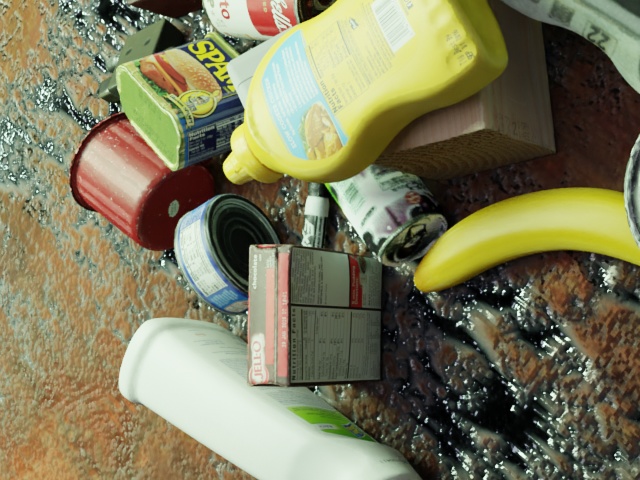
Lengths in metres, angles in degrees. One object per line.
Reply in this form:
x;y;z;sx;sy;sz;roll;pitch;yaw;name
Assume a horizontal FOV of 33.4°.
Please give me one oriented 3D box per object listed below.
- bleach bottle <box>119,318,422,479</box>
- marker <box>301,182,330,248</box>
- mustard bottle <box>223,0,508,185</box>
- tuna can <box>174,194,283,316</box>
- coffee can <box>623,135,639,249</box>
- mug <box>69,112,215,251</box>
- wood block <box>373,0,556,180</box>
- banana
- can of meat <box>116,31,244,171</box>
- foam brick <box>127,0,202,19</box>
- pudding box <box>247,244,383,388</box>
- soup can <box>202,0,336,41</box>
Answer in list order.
-0.023;0.133;0.720;0.251;0.102;0.068;28;102;40;bleach bottle
-0.005;0.001;0.774;0.020;0.020;0.121;6;89;41;marker
0.012;-0.088;0.624;0.192;0.058;0.096;-34;69;31;mustard bottle
-0.064;0.010;0.780;0.034;0.085;0.086;-29;67;33;tuna can
0.221;-0.017;0.504;0.103;0.140;0.103;-6;81;40;coffee can
-0.130;-0.052;0.851;0.082;0.093;0.117;36;72;32;mug
0.079;-0.151;0.674;0.091;0.090;0.206;-13;76;39;wood block
0.138;0.003;0.640;0.198;0.037;0.069;3;86;40;banana
-0.095;-0.105;0.810;0.102;0.083;0.057;46;147;34;can of meat
-0.114;-0.220;0.871;0.078;0.051;0.053;-11;78;39;foam brick
-0.002;0.051;0.704;0.039;0.113;0.090;-2;84;37;pudding box
-0.030;-0.179;0.785;0.102;0.068;0.068;15;95;41;soup can
